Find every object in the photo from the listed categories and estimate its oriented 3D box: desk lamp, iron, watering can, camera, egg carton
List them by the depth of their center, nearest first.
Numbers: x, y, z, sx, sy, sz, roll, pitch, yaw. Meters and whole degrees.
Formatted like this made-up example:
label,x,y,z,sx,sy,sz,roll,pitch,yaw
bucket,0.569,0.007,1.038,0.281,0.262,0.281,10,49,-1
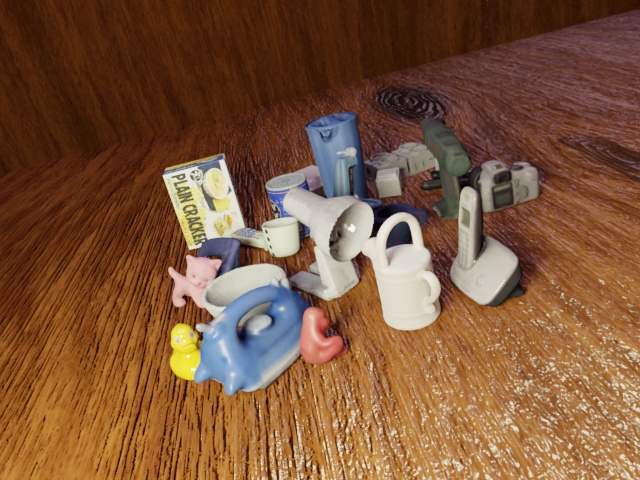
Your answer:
label,x,y,z,sx,sy,sz,roll,pitch,yaw
iron,-0.100,0.139,0.961,0.118,0.142,0.259,7,32,39
watering can,0.135,0.045,0.972,0.172,0.194,0.101,6,31,37
desk lamp,0.010,0.004,1.104,0.118,0.214,0.202,-31,29,-33
camera,0.417,-0.143,1.340,0.143,0.101,0.136,-16,24,-5
egg carton,-0.024,-0.166,1.665,0.107,0.069,0.149,-25,27,-23

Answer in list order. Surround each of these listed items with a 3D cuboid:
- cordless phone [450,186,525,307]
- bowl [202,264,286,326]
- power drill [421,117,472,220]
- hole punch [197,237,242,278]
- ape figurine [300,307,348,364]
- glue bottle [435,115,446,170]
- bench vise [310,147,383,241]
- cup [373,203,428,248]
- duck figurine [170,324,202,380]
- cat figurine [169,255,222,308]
label,x,y,z,sx,sy,sz,roll,pitch,yaw
cordless phone,0.279,0.009,0.983,0.094,0.185,0.147,-19,25,-11
bowl,-0.139,0.117,1.110,0.167,0.075,0.167,-12,24,6
power drill,0.289,-0.163,1.320,0.075,0.209,0.229,-15,24,-2
hole punch,-0.225,0.052,1.276,0.108,0.091,0.101,-4,26,22
ape figurine,-0.002,0.152,0.940,0.076,0.092,0.077,-19,25,-10
glue bottle,0.334,-0.247,1.520,0.037,0.173,0.077,-25,27,-23
bench vise,0.061,-0.077,1.244,0.121,0.220,0.208,0,28,28
cup,0.175,-0.021,1.215,0.117,0.095,0.092,-4,26,21
duck figurine,-0.233,0.184,1.002,0.078,0.086,0.104,-22,26,-18
cat figurine,-0.264,0.078,1.208,0.127,0.118,0.067,-2,27,25
